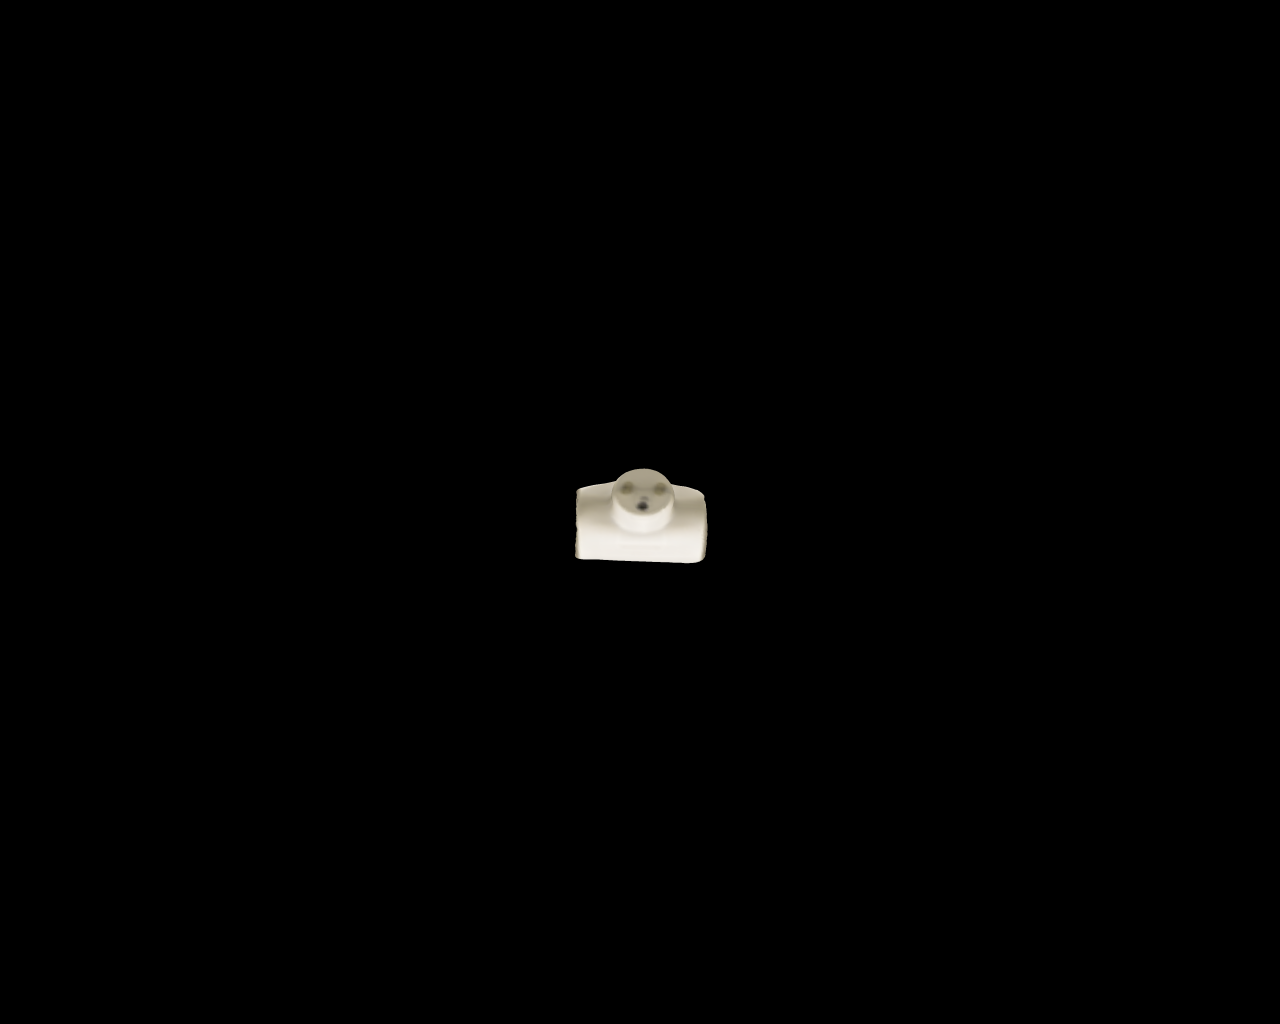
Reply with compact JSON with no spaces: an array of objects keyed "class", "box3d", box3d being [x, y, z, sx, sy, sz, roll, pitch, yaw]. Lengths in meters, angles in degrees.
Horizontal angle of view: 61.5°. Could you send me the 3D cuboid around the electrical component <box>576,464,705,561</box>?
[{"class":"electrical component","box3d":[0.001,-0.003,0.650,0.077,0.043,0.079,2,-35,-2]}]
